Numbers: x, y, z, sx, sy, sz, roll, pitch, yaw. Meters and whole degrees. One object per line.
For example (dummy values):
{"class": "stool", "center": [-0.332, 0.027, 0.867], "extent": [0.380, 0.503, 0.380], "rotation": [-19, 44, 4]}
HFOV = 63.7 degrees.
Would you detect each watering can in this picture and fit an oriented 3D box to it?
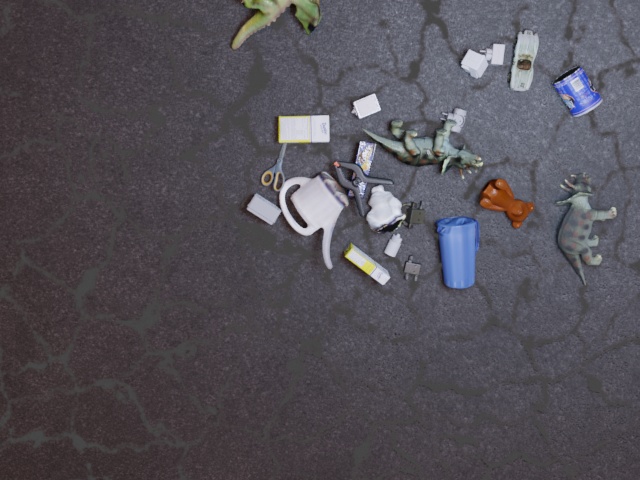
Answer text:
{"class": "watering can", "center": [0.005, -0.091, 1.800], "extent": [0.223, 0.104, 0.350], "rotation": [-38, 79, 8]}

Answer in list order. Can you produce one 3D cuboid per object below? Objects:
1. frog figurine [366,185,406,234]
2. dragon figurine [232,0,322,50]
{"class": "frog figurine", "center": [0.221, -0.108, 1.832], "extent": [0.136, 0.121, 0.162], "rotation": [-35, 63, 15]}
{"class": "dragon figurine", "center": [-0.114, -0.761, 1.682], "extent": [0.243, 0.124, 0.403], "rotation": [30, 116, 2]}
